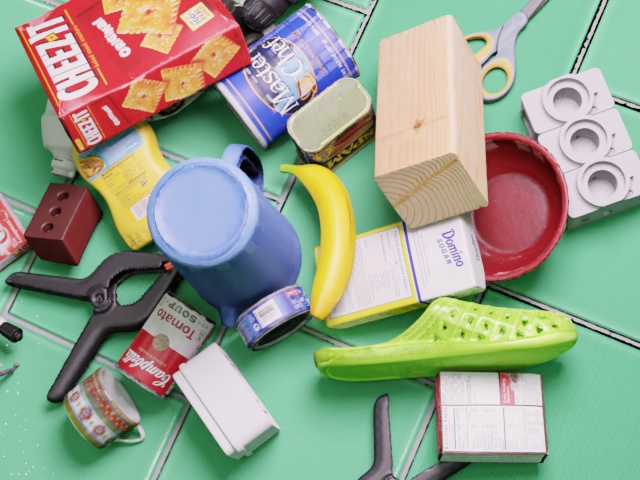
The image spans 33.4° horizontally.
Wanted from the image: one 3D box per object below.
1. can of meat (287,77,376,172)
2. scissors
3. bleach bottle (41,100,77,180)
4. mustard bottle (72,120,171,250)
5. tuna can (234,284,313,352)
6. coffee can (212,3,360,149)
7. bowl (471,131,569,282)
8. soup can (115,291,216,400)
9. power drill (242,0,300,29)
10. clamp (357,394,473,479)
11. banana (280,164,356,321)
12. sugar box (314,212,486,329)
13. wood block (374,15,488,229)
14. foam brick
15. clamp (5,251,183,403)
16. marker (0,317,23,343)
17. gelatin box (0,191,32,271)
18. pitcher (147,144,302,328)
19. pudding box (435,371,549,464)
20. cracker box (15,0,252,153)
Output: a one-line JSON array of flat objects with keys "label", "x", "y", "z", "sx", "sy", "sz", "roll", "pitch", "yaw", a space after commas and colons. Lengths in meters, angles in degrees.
[{"label": "can of meat", "x": 0.016, "y": -0.128, "z": 1.198, "sx": 0.102, "sy": 0.084, "sz": 0.057, "roll": -38, "pitch": 74, "yaw": -2}, {"label": "scissors", "x": 0.233, "y": -0.232, "z": 1.224, "sx": 0.202, "sy": 0.016, "sz": 0.096, "roll": -31, "pitch": 76, "yaw": 1}, {"label": "bleach bottle", "x": -0.264, "y": -0.193, "z": 1.270, "sx": 0.102, "sy": 0.068, "sz": 0.251, "roll": 14, "pitch": 83, "yaw": 4}, {"label": "mustard bottle", "x": -0.225, "y": -0.091, "z": 1.213, "sx": 0.096, "sy": 0.058, "sz": 0.191, "roll": -34, "pitch": 92, "yaw": 13}, {"label": "tuna can", "x": -0.048, "y": 0.085, "z": 1.157, "sx": 0.086, "sy": 0.086, "sz": 0.034, "roll": -32, "pitch": 75, "yaw": 0}, {"label": "coffee can", "x": -0.040, "y": -0.185, "z": 1.211, "sx": 0.140, "sy": 0.103, "sz": 0.103, "roll": -37, "pitch": 74, "yaw": -2}, {"label": "bowl", "x": 0.196, "y": -0.033, "z": 1.147, "sx": 0.162, "sy": 0.055, "sz": 0.162, "roll": -4, "pitch": 81, "yaw": 29}, {"label": "soup can", "x": -0.169, "y": 0.116, "z": 1.178, "sx": 0.068, "sy": 0.068, "sz": 0.102, "roll": 32, "pitch": 83, "yaw": 14}, {"label": "power drill", "x": -0.046, "y": -0.355, "z": 1.242, "sx": 0.184, "sy": 0.057, "sz": 0.188, "roll": -41, "pitch": 54, "yaw": 14}, {"label": "clamp", "x": 0.090, "y": 0.259, "z": 1.119, "sx": 0.120, "sy": 0.039, "sz": 0.171, "roll": 18, "pitch": 79, "yaw": 16}, {"label": "banana", "x": 0.007, "y": -0.009, "z": 1.150, "sx": 0.070, "sy": 0.037, "sz": 0.198, "roll": -27, "pitch": 57, "yaw": 23}, {"label": "sugar box", "x": 0.084, "y": 0.031, "z": 1.144, "sx": 0.176, "sy": 0.048, "sz": 0.093, "roll": -16, "pitch": 75, "yaw": 23}, {"label": "wood block", "x": 0.117, "y": -0.128, "z": 1.127, "sx": 0.091, "sy": 0.090, "sz": 0.206, "roll": -17, "pitch": 46, "yaw": 25}, {"label": "foam brick", "x": -0.294, "y": -0.018, "z": 1.224, "sx": 0.053, "sy": 0.051, "sz": 0.078, "roll": 7, "pitch": 58, "yaw": 18}, {"label": "clamp", "x": -0.255, "y": 0.065, "z": 1.220, "sx": 0.210, "sy": 0.036, "sz": 0.164, "roll": -33, "pitch": 72, "yaw": 1}, {"label": "marker", "x": -0.387, "y": 0.088, "z": 1.231, "sx": 0.121, "sy": 0.020, "sz": 0.020, "roll": 25, "pitch": 81, "yaw": 27}, {"label": "gelatin box", "x": -0.392, "y": -0.008, "z": 1.262, "sx": 0.073, "sy": 0.030, "sz": 0.089, "roll": -36, "pitch": 74, "yaw": -1}, {"label": "pitcher", "x": -0.097, "y": -0.014, "z": 1.106, "sx": 0.145, "sy": 0.243, "sz": 0.149, "roll": -35, "pitch": 77, "yaw": -2}, {"label": "pudding box", "x": 0.176, "y": 0.183, "z": 1.107, "sx": 0.113, "sy": 0.039, "sz": 0.090, "roll": 0, "pitch": 66, "yaw": 1}, {"label": "cracker box", "x": -0.207, "y": -0.214, "z": 1.171, "sx": 0.213, "sy": 0.072, "sz": 0.164, "roll": -28, "pitch": 55, "yaw": -7}]
